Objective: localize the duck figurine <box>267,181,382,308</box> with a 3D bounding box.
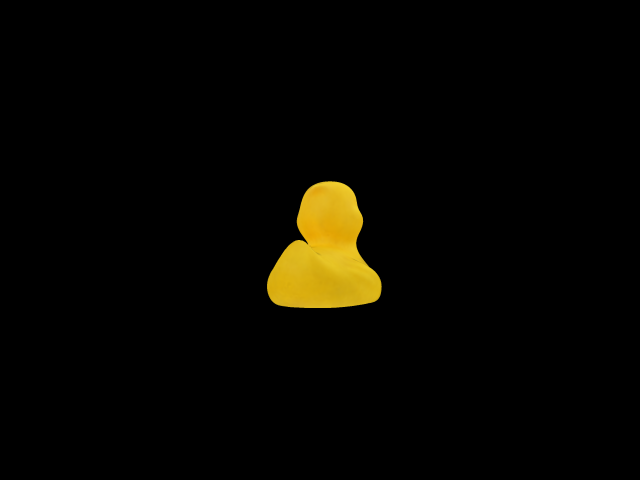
[{"bbox_3d":[0.004,0.001,0.400,0.077,0.086,0.105,0,0,24],"label":"duck figurine"}]
